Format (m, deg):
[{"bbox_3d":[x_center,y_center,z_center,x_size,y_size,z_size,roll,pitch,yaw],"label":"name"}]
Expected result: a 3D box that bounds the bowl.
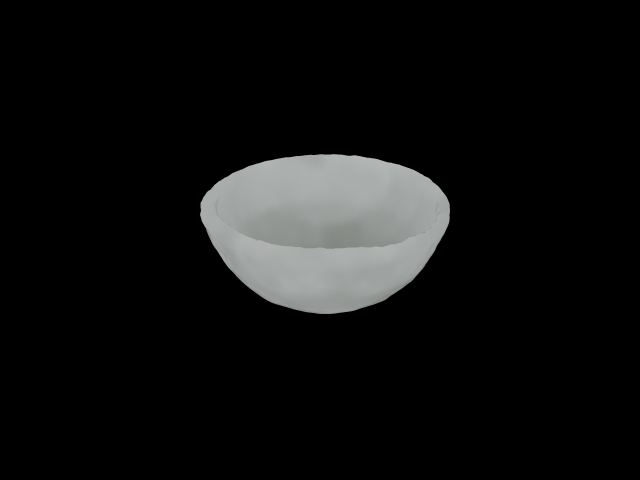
[{"bbox_3d":[0.004,0.001,0.400,0.167,0.075,0.167,0,28,0],"label":"bowl"}]
